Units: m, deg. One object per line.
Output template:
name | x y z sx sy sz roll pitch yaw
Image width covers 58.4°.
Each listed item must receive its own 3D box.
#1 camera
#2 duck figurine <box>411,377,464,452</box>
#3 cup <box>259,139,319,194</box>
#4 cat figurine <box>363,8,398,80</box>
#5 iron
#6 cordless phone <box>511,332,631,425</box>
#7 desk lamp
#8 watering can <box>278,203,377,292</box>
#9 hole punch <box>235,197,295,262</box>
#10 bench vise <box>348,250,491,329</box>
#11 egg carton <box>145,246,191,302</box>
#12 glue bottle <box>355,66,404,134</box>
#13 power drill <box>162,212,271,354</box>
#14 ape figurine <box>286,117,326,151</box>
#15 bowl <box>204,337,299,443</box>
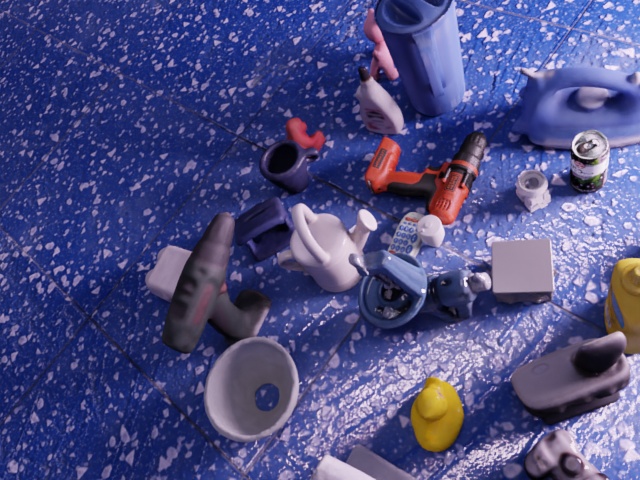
camera | 0.295 0.331 0.713 0.137 0.101 0.143 -36 56 2
duck figurine | 0.162 0.247 0.823 0.077 0.086 0.104 1 64 24
cup | -0.047 -0.137 1.111 0.117 0.095 0.091 -16 59 15
cat figurine | 0.122 -0.410 1.171 0.067 0.118 0.128 -2 63 22
iron | 0.446 -0.231 0.925 0.257 0.142 0.119 7 67 26
cordless phone | 0.322 0.165 0.739 0.147 0.185 0.094 -28 56 7
desk lamp | 0.077 0.345 0.730 0.202 0.214 0.118 22 74 31
watering can | 0.008 0.002 0.954 0.173 0.195 0.100 -40 56 -1
hole punch | -0.112 -0.029 1.083 0.108 0.091 0.101 -31 56 5
bench vise | 0.137 0.054 0.856 0.207 0.220 0.121 -24 57 10
egg carton | -0.264 0.073 1.106 0.149 0.070 0.107 15 70 29
glue bottle | 0.101 -0.262 1.068 0.078 0.174 0.037 10 68 27
power drill | -0.168 0.093 0.971 0.075 0.209 0.230 16 71 29
ape figurine | -0.038 -0.209 1.148 0.077 0.092 0.076 32 79 33
bowl | -0.101 0.249 0.940 0.167 0.075 0.167 -10 60 18
